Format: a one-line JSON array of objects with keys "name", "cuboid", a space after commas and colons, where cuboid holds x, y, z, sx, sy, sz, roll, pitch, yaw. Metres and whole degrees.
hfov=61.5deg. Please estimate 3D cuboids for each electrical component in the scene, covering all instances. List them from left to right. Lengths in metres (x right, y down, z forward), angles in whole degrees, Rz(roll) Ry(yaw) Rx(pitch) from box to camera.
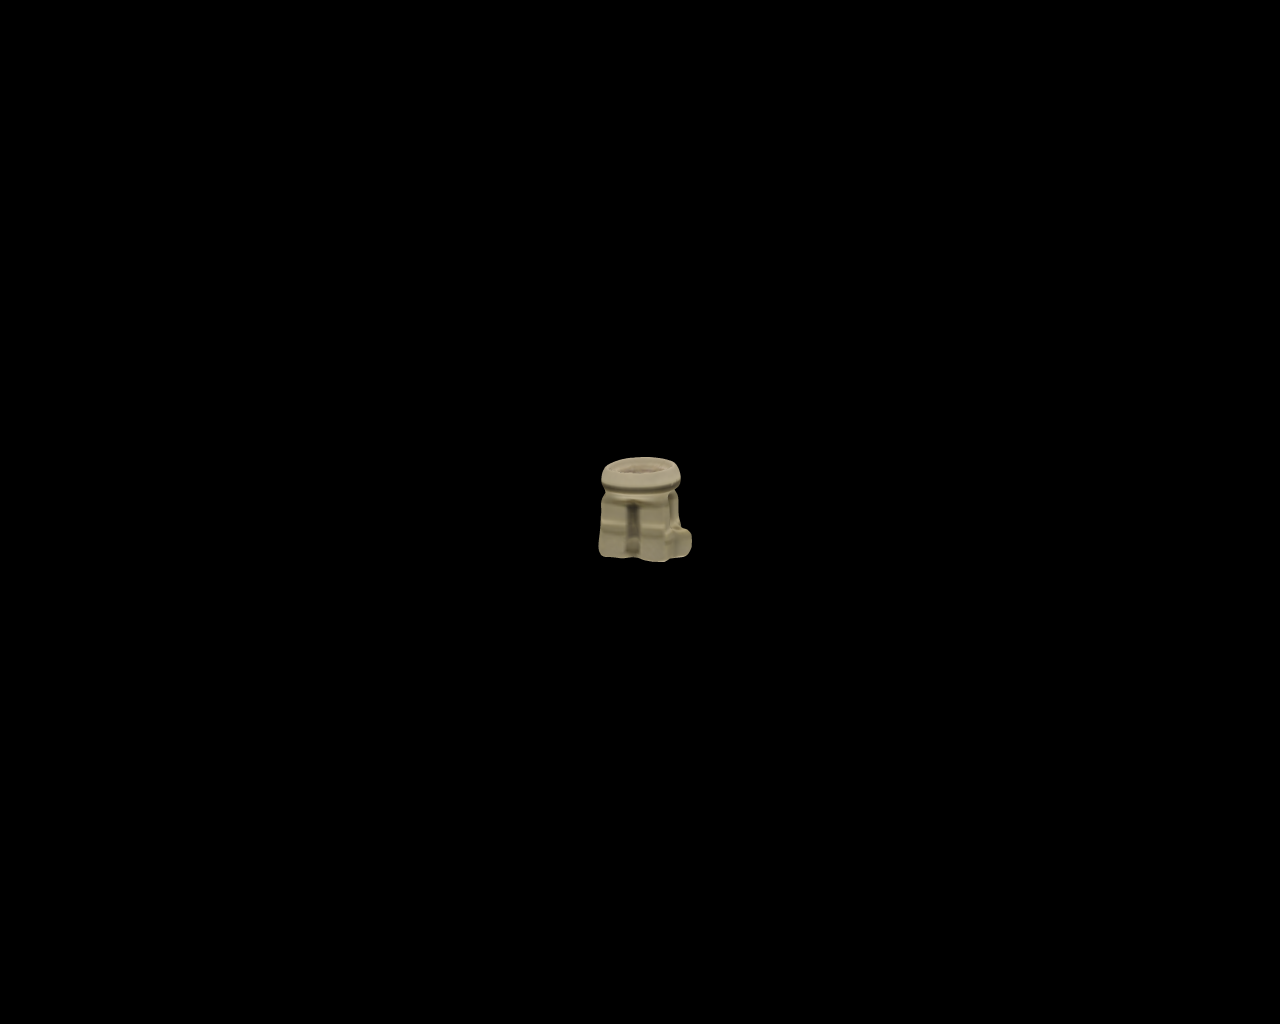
[{"name": "electrical component", "cuboid": [0.001, -0.003, 0.650, 0.066, 0.055, 0.048, 4, 16, 14]}]
